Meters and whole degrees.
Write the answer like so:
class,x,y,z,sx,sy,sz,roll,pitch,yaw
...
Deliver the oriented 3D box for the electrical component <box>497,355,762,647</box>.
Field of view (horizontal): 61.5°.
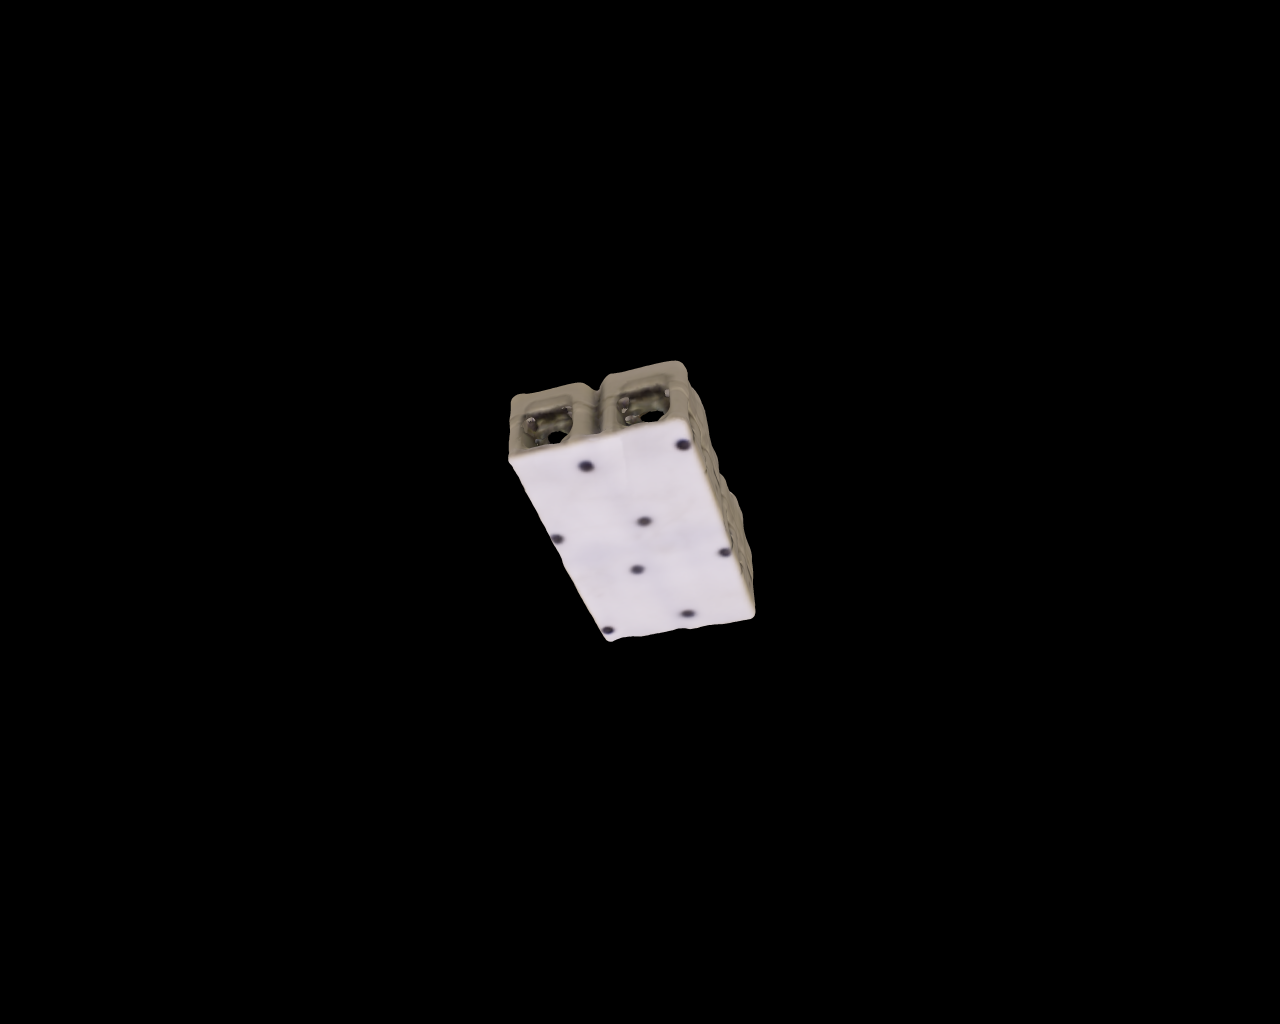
class,x,y,z,sx,sy,sz,roll,pitch,yaw
electrical component,0.001,-0.003,0.650,0.105,0.060,0.186,-11,-43,12
